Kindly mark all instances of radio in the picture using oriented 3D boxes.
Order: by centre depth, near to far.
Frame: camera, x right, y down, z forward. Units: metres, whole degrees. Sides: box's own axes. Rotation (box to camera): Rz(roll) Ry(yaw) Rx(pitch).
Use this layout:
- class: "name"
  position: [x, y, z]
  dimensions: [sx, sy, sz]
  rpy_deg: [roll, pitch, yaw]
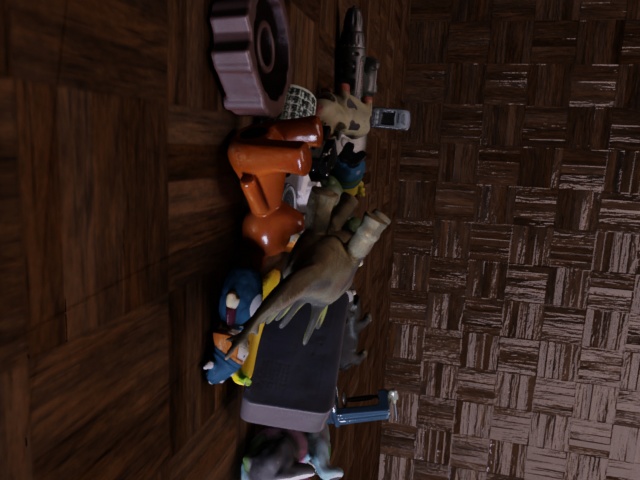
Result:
- class: "radio"
  position: [-0.034, 0.169, 0.829]
  dimensions: [0.073, 0.131, 0.230]
  rpy_deg: [105, -3, -50]

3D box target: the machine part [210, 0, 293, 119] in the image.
- class: "machine part"
  position: [-0.084, -0.248, 0.692]
  dimensions: [0.179, 0.056, 0.179]
  rpy_deg: [3, 90, -76]

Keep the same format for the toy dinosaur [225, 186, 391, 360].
- class: "toy dinosaur"
  position: [0.002, 0.037, 0.714]
  dimensions: [0.198, 0.105, 0.471]
  rpy_deg: [-64, 166, 10]

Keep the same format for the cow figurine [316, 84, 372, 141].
- class: "cow figurine"
  position: [0.040, -0.253, 1.111]
  dimensions: [0.195, 0.086, 0.127]
  rpy_deg: [3, 82, -58]

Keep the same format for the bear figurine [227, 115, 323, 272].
- class: "bear figurine"
  position: [-0.055, -0.057, 0.733]
  dimensions: [0.120, 0.132, 0.195]
  rpy_deg: [-68, 153, -55]

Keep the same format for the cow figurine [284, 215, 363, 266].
- class: "cow figurine"
  position: [-0.002, -0.004, 0.976]
  dimensions: [0.167, 0.068, 0.098]
  rpy_deg: [21, 53, -33]

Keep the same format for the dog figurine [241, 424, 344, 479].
- class: "dog figurine"
  position: [-0.053, 0.311, 0.918]
  dimensions: [0.108, 0.191, 0.219]
  rpy_deg: [-53, -143, 36]

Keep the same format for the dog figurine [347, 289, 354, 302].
- class: "dog figurine"
  position: [-0.015, 0.128, 1.056]
  dimensions: [0.172, 0.121, 0.190]
  rpy_deg: [-52, -176, 0]

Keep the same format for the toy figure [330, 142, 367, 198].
- class: "toy figure"
  position: [0.052, -0.138, 1.190]
  dimensions: [0.082, 0.089, 0.180]
  rpy_deg: [60, -16, 19]

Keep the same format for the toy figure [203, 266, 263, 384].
- class: "toy figure"
  position: [-0.113, 0.112, 0.705]
  dimensions: [0.064, 0.058, 0.154]
  rpy_deg: [25, 70, -48]

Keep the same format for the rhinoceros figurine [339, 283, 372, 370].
- class: "rhinoceros figurine"
  position: [0.051, 0.180, 1.152]
  dimensions: [0.112, 0.073, 0.190]
  rpy_deg: [-2, 96, -48]

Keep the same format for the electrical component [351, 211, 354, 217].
- class: "electrical component"
  position: [0.046, -0.027, 1.304]
  dimensions: [0.115, 0.058, 0.134]
  rpy_deg: [-65, 156, -59]

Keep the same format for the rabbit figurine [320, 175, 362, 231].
- class: "rabbit figurine"
  position: [0.033, -0.050, 1.133]
  dimensions: [0.159, 0.121, 0.170]
  rpy_deg: [61, 21, -73]

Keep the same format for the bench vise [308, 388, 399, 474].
- class: "bench vise"
  position: [0.039, 0.342, 1.067]
  dimensions: [0.224, 0.241, 0.128]
  rpy_deg: [-94, 174, -51]

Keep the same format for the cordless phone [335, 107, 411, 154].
- class: "cordless phone"
  position: [0.112, -0.240, 1.232]
  dimensions: [0.088, 0.184, 0.146]
  rpy_deg: [45, 51, -78]

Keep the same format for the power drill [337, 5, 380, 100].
- class: "power drill"
  position: [0.095, -0.431, 1.319]
  dimensions: [0.207, 0.086, 0.231]
  rpy_deg: [-38, 133, -77]

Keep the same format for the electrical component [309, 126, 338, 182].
- class: "electrical component"
  position: [-0.007, -0.163, 1.008]
  dimensions: [0.119, 0.075, 0.047]
  rpy_deg: [-75, 162, -44]

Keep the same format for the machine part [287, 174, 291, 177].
- class: "machine part"
  position: [-0.052, -0.154, 0.900]
  dimensions: [0.139, 0.039, 0.084]
  rpy_deg: [-73, 170, -48]
